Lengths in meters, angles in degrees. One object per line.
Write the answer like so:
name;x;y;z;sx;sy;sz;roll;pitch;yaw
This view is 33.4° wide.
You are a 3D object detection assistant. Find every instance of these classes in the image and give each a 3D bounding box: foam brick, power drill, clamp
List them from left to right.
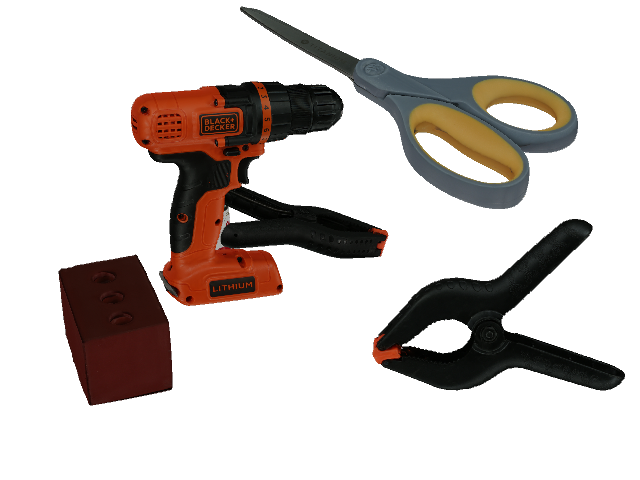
foam brick;-0.127;0.054;0.657;0.052;0.051;0.078;-11;36;-21
power drill;-0.069;-0.044;0.919;0.184;0.188;0.057;-6;21;-20
clamp;-0.025;-0.012;1.139;0.209;0.036;0.164;14;20;-13
clamp;0.125;0.068;0.739;0.171;0.120;0.039;-22;2;12

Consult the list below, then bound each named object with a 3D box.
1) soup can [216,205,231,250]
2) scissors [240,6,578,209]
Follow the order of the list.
soup can;-0.145;0.000;1.323;0.068;0.102;0.068;0;26;0
scissors;0.047;-0.084;0.540;0.096;0.016;0.202;-21;47;-22
